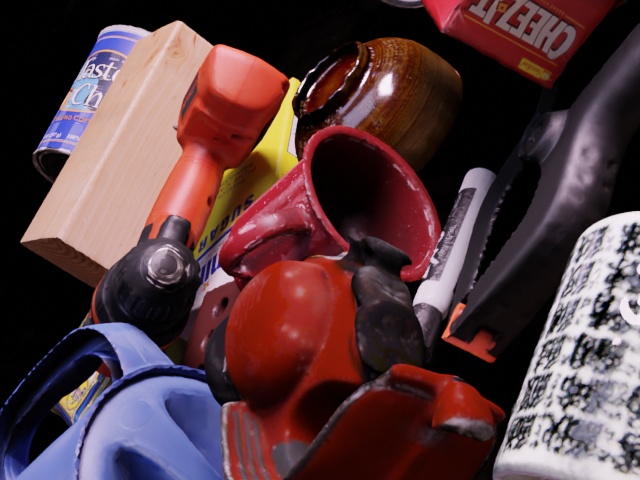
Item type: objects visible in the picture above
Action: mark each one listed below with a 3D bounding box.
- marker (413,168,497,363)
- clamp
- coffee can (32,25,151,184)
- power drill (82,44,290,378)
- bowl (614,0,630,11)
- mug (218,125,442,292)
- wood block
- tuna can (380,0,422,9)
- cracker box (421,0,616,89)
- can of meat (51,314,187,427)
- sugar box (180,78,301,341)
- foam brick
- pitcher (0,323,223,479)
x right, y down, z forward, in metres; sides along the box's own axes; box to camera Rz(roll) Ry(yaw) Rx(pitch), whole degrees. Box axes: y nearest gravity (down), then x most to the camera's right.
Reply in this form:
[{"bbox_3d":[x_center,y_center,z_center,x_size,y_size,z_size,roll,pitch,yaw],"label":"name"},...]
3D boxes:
[{"bbox_3d":[0.062,0.012,0.515,0.020,0.020,0.121,-23,30,46],"label":"marker"},{"bbox_3d":[0.115,-0.045,0.466,0.210,0.036,0.165,-65,10,-6],"label":"clamp"},{"bbox_3d":[-0.186,-0.111,0.981,0.103,0.102,0.140,-11,50,54],"label":"coffee can"},{"bbox_3d":[-0.079,-0.018,0.616,0.187,0.057,0.185,-67,11,-24],"label":"power drill"},{"bbox_3d":[0.144,-0.192,0.599,0.162,0.055,0.162,-39,31,28],"label":"bowl"},{"bbox_3d":[-0.004,0.001,0.562,0.082,0.117,0.093,-39,71,38],"label":"mug"},{"bbox_3d":[-0.148,-0.065,0.881,0.090,0.090,0.206,-5,55,56],"label":"wood block"},{"bbox_3d":[0.058,-0.199,0.710,0.086,0.086,0.034,-50,29,8],"label":"tuna can"},{"bbox_3d":[0.122,-0.198,0.482,0.214,0.072,0.164,-55,25,24],"label":"cracker box"},{"bbox_3d":[-0.134,0.090,0.723,0.102,0.057,0.084,-58,29,-6],"label":"can of meat"},{"bbox_3d":[-0.045,-0.019,0.715,0.093,0.048,0.176,-32,34,37],"label":"sugar box"},{"bbox_3d":[-0.044,0.069,0.609,0.053,0.051,0.078,-23,41,46],"label":"foam brick"},{"bbox_3d":[-0.128,0.164,0.547,0.243,0.145,0.149,-38,23,35],"label":"pitcher"}]
